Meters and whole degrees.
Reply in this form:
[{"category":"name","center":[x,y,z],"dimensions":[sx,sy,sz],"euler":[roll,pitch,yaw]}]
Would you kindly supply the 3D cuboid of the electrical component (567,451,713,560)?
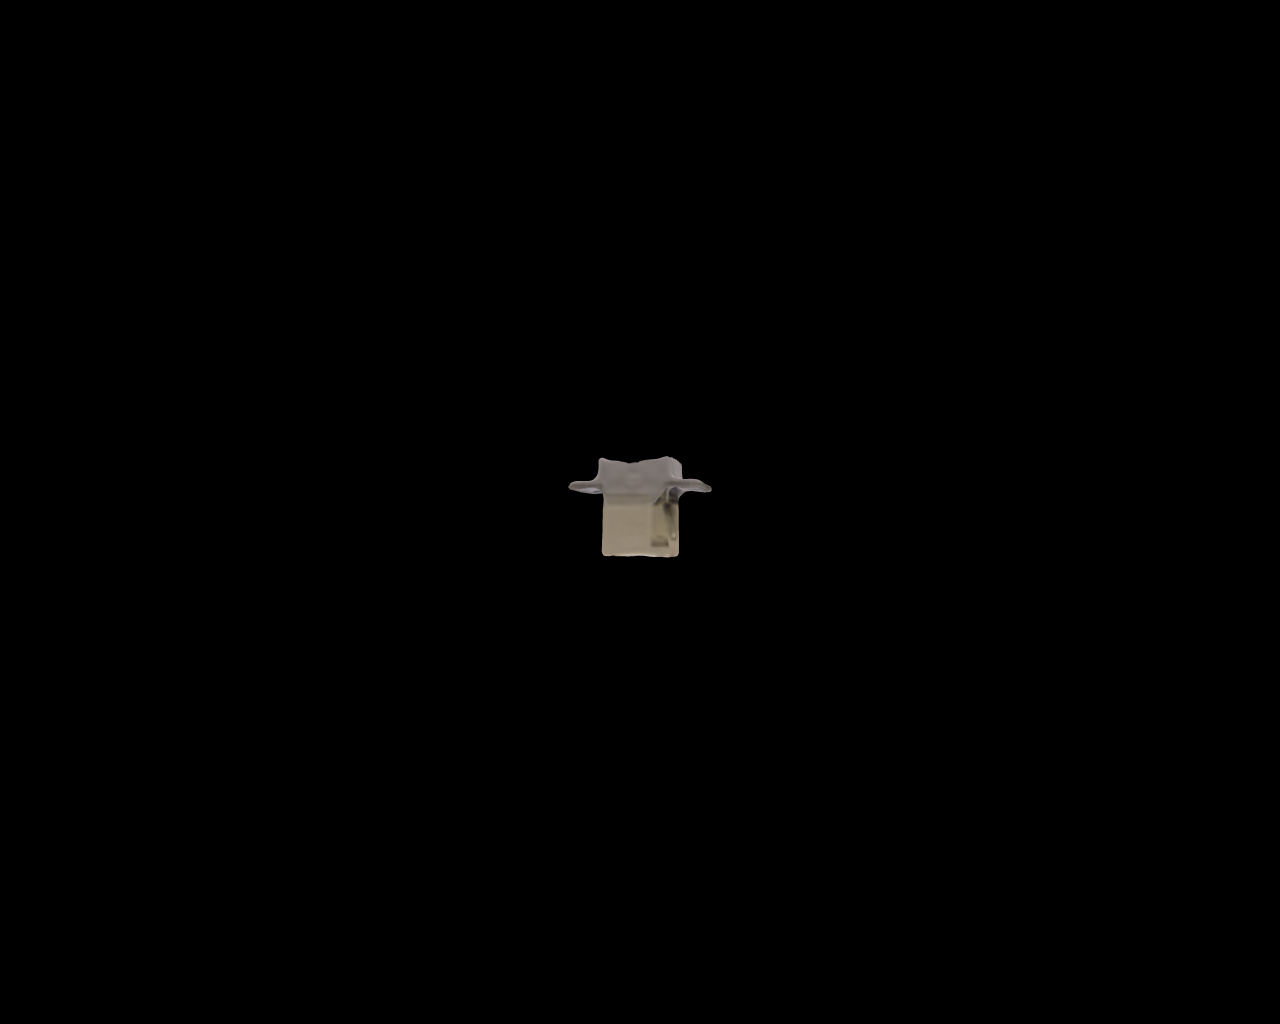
[{"category":"electrical component","center":[0.001,-0.003,0.650],"dimensions":[0.081,0.063,0.042],"euler":[-1,-4,15]}]
